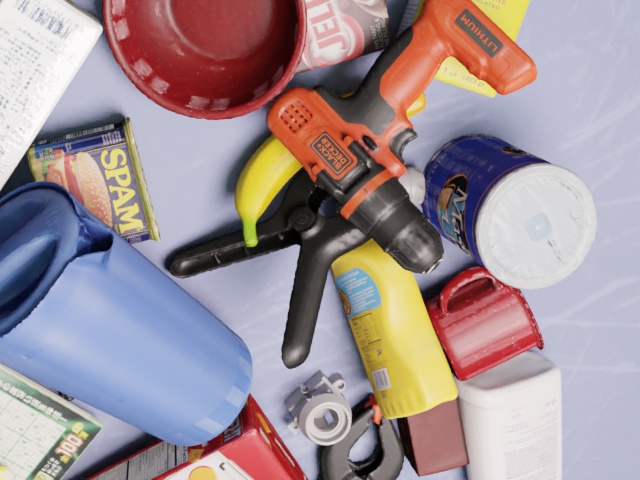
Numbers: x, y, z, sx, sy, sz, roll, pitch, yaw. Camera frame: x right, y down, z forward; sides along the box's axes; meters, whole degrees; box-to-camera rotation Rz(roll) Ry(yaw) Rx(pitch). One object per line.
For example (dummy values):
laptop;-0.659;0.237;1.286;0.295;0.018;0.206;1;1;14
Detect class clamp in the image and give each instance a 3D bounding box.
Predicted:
clamp;0.041;0.233;1.003;0.120;0.039;0.171;20;104;-18
clamp;-0.006;0.001;0.882;0.210;0.165;0.036;-40;142;-8

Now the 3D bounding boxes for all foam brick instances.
foam brick;0.102;0.171;0.994;0.051;0.053;0.078;-15;108;-9

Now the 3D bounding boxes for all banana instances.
banana;-0.003;-0.076;0.895;0.197;0.037;0.070;-40;75;-6

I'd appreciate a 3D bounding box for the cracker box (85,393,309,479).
cracker box;-0.112;0.254;0.937;0.214;0.072;0.164;-28;115;5

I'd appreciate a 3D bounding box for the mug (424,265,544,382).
mug;0.139;0.068;0.949;0.081;0.093;0.117;-27;138;0

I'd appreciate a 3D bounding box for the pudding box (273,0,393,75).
pudding box;0.003;-0.200;0.870;0.090;0.039;0.113;-17;108;-7

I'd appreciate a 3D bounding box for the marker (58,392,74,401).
marker;-0.213;0.080;0.908;0.020;0.020;0.121;0;105;-14

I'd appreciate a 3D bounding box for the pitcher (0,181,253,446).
pitcher;-0.170;0.073;0.834;0.145;0.149;0.242;-53;134;-6

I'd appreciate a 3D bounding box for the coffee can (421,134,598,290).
coffee can;0.155;-0.028;0.902;0.102;0.140;0.103;-4;106;-13

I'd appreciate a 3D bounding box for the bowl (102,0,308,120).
bowl;-0.084;-0.178;0.830;0.162;0.055;0.162;4;114;10

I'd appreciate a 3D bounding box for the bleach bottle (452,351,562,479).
bleach bottle;0.184;0.238;1.025;0.102;0.068;0.251;-13;110;-22

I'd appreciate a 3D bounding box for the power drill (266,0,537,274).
power drill;0.078;-0.091;0.837;0.187;0.057;0.184;-43;83;0

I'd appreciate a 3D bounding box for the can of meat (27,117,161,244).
can of meat;-0.182;-0.040;0.863;0.084;0.057;0.102;-14;108;-7

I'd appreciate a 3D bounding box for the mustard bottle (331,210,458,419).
mustard bottle;0.054;0.055;0.919;0.058;0.096;0.191;-18;84;-21

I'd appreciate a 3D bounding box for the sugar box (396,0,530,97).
sugar box;0.131;-0.218;0.893;0.093;0.048;0.176;15;103;-17
